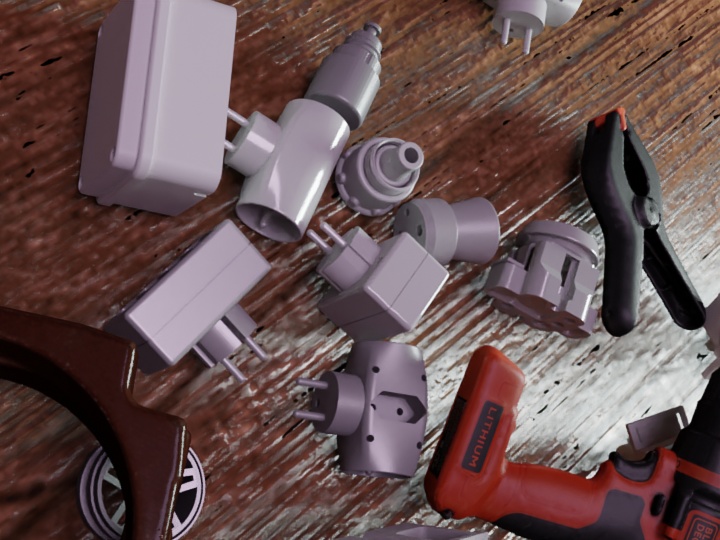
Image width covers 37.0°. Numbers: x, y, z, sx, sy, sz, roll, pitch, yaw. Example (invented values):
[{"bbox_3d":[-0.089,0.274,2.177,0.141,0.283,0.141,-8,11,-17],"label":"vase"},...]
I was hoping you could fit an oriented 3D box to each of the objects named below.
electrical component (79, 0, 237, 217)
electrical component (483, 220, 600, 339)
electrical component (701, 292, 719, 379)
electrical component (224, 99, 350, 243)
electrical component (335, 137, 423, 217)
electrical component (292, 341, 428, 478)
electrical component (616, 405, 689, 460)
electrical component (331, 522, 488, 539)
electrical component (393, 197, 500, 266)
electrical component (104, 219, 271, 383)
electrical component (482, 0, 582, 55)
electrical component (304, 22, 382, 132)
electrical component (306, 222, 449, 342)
[{"bbox_3d":[-0.114,-0.094,0.600,0.057,0.078,0.113,12,73,-28],"label":"electrical component"},{"bbox_3d":[0.126,0.003,0.718,0.078,0.058,0.057,28,70,-20],"label":"electrical component"},{"bbox_3d":[0.318,0.047,0.801,0.121,0.078,0.063,4,48,-27],"label":"electrical component"},{"bbox_3d":[-0.055,-0.069,0.644,0.079,0.044,0.077,32,66,-19],"label":"electrical component"},{"bbox_3d":[0.017,-0.062,0.671,0.048,0.062,0.048,7,76,-27],"label":"electrical component"},{"bbox_3d":[-0.003,0.081,0.639,0.079,0.043,0.077,12,73,-25],"label":"electrical component"},{"bbox_3d":[0.205,0.135,0.723,0.042,0.064,0.081,-16,87,-9],"label":"electrical component"},{"bbox_3d":[0.015,0.236,0.570,0.105,0.060,0.186,5,85,-53],"label":"electrical component"},{"bbox_3d":[0.055,-0.024,0.693,0.055,0.045,0.045,-3,80,-28],"label":"electrical component"},{"bbox_3d":[-0.084,0.029,0.605,0.075,0.047,0.083,49,62,-10],"label":"electrical component"},{"bbox_3d":[0.115,-0.191,0.763,0.077,0.044,0.079,18,71,-23],"label":"electrical component"},{"bbox_3d":[-0.006,-0.125,0.686,0.040,0.040,0.078,32,66,-18],"label":"electrical component"},{"bbox_3d":[0.000,0.000,0.646,0.077,0.066,0.047,43,63,-13],"label":"electrical component"}]
